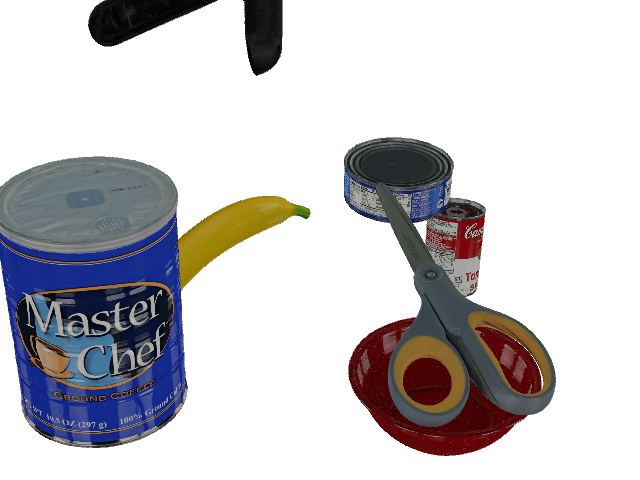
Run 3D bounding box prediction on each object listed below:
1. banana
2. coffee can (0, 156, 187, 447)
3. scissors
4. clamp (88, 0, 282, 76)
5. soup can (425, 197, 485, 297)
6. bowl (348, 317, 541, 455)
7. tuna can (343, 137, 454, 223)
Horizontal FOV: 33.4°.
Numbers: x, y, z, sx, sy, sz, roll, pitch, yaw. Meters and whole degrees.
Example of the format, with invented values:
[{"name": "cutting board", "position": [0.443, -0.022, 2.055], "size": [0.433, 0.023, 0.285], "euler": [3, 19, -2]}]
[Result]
[{"name": "banana", "position": [-0.103, 0.010, 1.023], "size": [0.198, 0.069, 0.037], "euler": [-31, 40, 2]}, {"name": "coffee can", "position": [-0.132, 0.035, 0.630], "size": [0.103, 0.140, 0.103], "euler": [1, 31, -1]}, {"name": "scissors", "position": [0.052, 0.036, 0.614], "size": [0.096, 0.016, 0.202], "euler": [-25, 45, -20]}, {"name": "clamp", "position": [-0.037, -0.151, 0.612], "size": [0.120, 0.171, 0.039], "euler": [27, -32, 27]}, {"name": "soup can", "position": [0.156, 0.009, 1.258], "size": [0.068, 0.102, 0.068], "euler": [2, 21, -1]}, {"name": "bowl", "position": [0.104, 0.132, 0.909], "size": [0.162, 0.055, 0.162], "euler": [0, 32, 0]}, {"name": "tuna can", "position": [0.061, -0.048, 0.840], "size": [0.086, 0.034, 0.086], "euler": [1, 31, -1]}]
